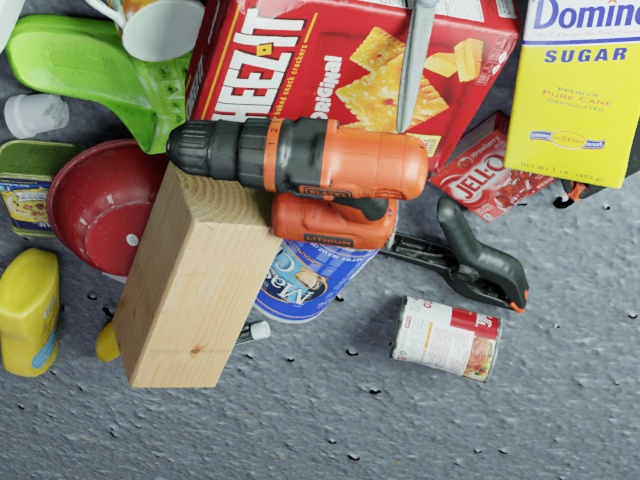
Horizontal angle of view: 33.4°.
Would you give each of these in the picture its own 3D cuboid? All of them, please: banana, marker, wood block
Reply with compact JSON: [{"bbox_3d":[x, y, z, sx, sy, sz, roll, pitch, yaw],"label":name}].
[{"bbox_3d":[-0.202,0.106,1.226,0.198,0.037,0.069,-15,131,33],"label":"banana"},{"bbox_3d":[-0.114,0.114,1.204,0.121,0.020,0.020,-16,131,20],"label":"marker"},{"bbox_3d":[-0.115,0.034,0.975,0.090,0.090,0.206,4,130,-29],"label":"wood block"}]

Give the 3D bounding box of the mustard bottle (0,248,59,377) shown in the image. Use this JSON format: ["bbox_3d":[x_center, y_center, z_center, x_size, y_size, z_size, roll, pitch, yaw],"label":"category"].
[{"bbox_3d":[-0.331,0.101,1.219,0.058,0.096,0.192,15,141,0],"label":"mustard bottle"}]

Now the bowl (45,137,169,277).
[{"bbox_3d":[-0.177,-0.017,1.013,0.162,0.055,0.162,-7,132,-8],"label":"bowl"}]

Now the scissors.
[{"bbox_3d":[0.091,-0.176,0.718,0.096,0.016,0.202,-5,96,-3],"label":"scissors"}]

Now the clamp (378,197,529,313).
[{"bbox_3d":[0.137,0.016,0.996,0.171,0.039,0.120,25,158,-18],"label":"clamp"}]

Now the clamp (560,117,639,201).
[{"bbox_3d":[0.223,-0.114,0.822,0.164,0.036,0.210,23,138,-2],"label":"clamp"}]

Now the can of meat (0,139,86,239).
[{"bbox_3d":[-0.266,-0.050,1.052,0.102,0.057,0.084,5,138,14],"label":"can of meat"}]

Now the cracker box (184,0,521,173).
[{"bbox_3d":[0.019,-0.133,0.799,0.213,0.072,0.164,6,144,-17],"label":"cracker box"}]

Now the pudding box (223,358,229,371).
[{"bbox_3d":[-0.127,0.077,1.140,0.090,0.039,0.114,19,121,-4],"label":"pudding box"}]

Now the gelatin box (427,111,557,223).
[{"bbox_3d":[0.148,-0.060,0.916,0.073,0.030,0.089,34,137,-19],"label":"gelatin box"}]

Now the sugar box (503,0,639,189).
[{"bbox_3d":[0.189,-0.123,0.767,0.093,0.048,0.176,11,137,13],"label":"sugar box"}]

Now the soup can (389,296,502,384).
[{"bbox_3d":[0.127,0.100,1.082,0.102,0.068,0.068,14,141,4],"label":"soup can"}]

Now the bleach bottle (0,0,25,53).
[{"bbox_3d":[-0.363,-0.240,0.856,0.250,0.068,0.103,29,119,-7],"label":"bleach bottle"}]

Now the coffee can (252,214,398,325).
[{"bbox_3d":[-0.006,0.001,0.985,0.102,0.102,0.141,27,139,-12],"label":"coffee can"}]

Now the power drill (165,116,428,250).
[{"bbox_3d":[-0.011,-0.042,0.809,0.184,0.057,0.187,8,170,7],"label":"power drill"}]
